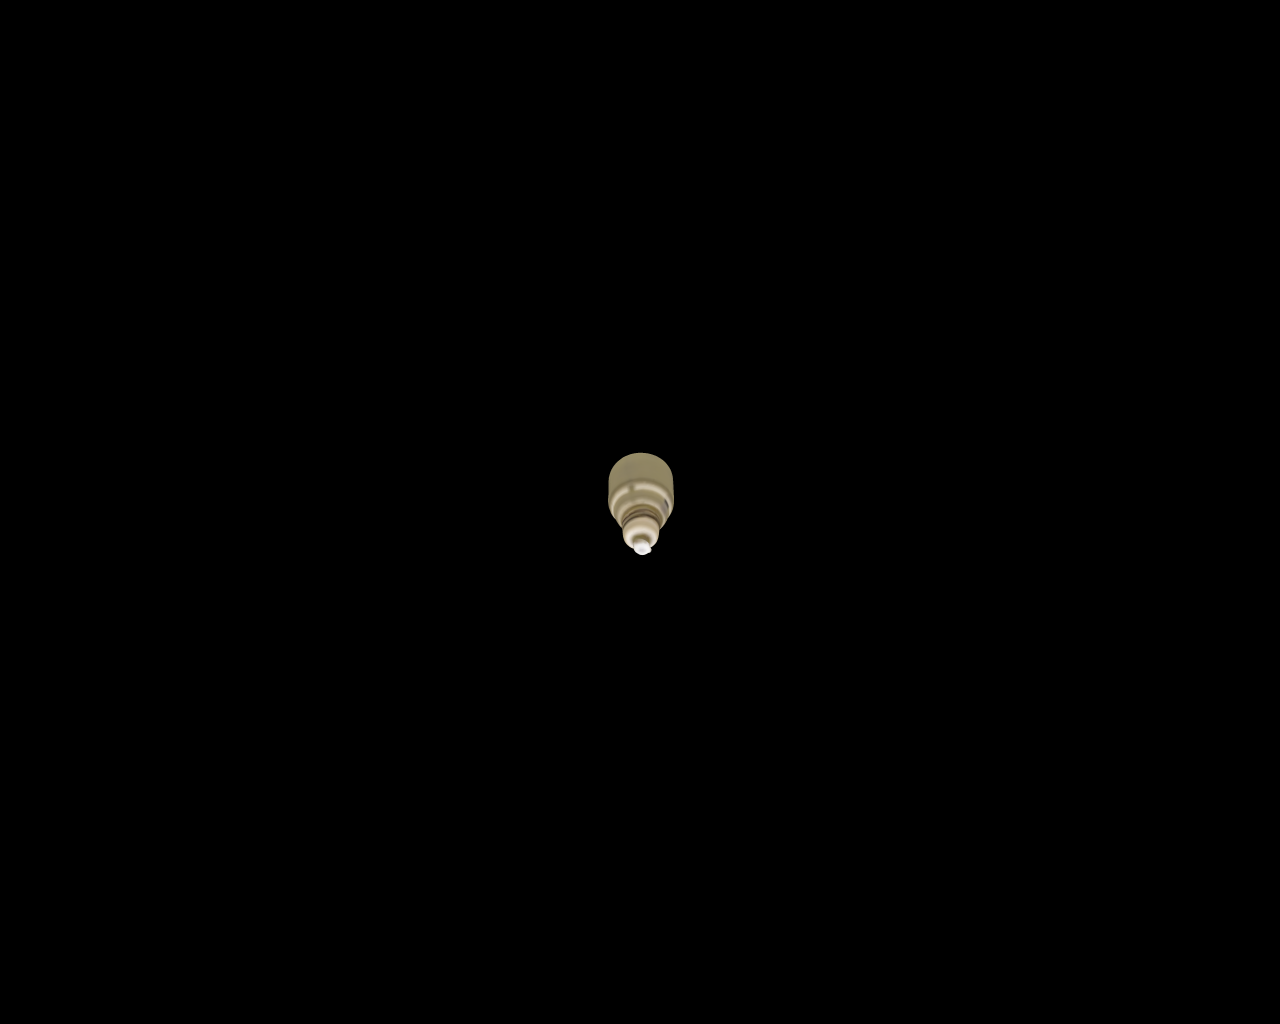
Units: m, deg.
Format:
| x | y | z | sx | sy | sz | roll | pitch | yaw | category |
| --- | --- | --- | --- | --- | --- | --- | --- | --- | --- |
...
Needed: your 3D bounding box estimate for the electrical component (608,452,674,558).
| x | y | z | sx | sy | sz | roll | pitch | yaw | category |
| --- | --- | --- | --- | --- | --- | --- | --- | --- | --- |
| 0.001 | -0.003 | 0.650 | 0.040 | 0.040 | 0.078 | 0 | 40 | 0 | electrical component |
